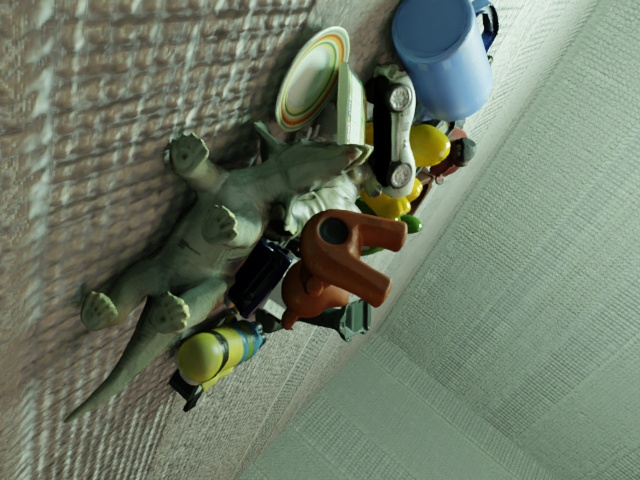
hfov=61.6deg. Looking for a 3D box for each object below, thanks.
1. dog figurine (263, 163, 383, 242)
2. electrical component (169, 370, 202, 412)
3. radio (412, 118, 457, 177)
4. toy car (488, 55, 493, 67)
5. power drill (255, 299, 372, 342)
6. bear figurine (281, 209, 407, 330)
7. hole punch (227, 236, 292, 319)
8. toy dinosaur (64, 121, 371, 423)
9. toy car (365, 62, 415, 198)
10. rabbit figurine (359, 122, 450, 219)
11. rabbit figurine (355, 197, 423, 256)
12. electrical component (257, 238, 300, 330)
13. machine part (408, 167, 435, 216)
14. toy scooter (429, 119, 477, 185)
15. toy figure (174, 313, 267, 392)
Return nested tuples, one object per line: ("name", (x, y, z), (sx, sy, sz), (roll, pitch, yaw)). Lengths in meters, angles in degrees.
("dog figurine", (-0.012, -0.074, 0.772), (0.121, 0.172, 0.190), (-26, 153, 36))
("electrical component", (-0.217, 0.239, 0.931), (0.075, 0.048, 0.119), (-27, 151, -57))
("radio", (0.184, -0.189, 1.078), (0.229, 0.073, 0.131), (-51, 165, -6))
("toy car", (0.269, -0.307, 1.036), (0.053, 0.089, 0.202), (-49, 166, -15))
("power drill", (-0.003, 0.139, 1.082), (0.232, 0.208, 0.086), (-9, 106, -58))
("bear figurine", (0.018, 0.050, 0.686), (0.195, 0.132, 0.120), (104, 7, -54))
("hole punch", (-0.097, 0.051, 0.785), (0.142, 0.092, 0.115), (-55, 169, -3))
("toy dinosaur", (-0.124, 0.016, 0.589), (0.404, 0.131, 0.192), (-49, 165, 12))
("toy car", (0.107, -0.160, 0.801), (0.056, 0.074, 0.201), (-15, 119, -21))
("rabbit figurine", (0.139, -0.139, 0.911), (0.122, 0.162, 0.173), (-34, 178, -46))
("rabbit figurine", (0.111, -0.039, 1.055), (0.159, 0.121, 0.170), (-22, 178, 19))
("electrical component", (-0.056, 0.067, 0.890), (0.134, 0.058, 0.114), (-56, 136, -10))
("machine part", (0.170, -0.085, 1.257), (0.201, 0.087, 0.201), (-25, 151, -58))
("toy scooter", (0.284, -0.204, 1.206), (0.184, 0.075, 0.135), (-97, -158, -43))
("toy figure", (-0.158, 0.172, 0.876), (0.180, 0.082, 0.089), (-14, 139, -55))
